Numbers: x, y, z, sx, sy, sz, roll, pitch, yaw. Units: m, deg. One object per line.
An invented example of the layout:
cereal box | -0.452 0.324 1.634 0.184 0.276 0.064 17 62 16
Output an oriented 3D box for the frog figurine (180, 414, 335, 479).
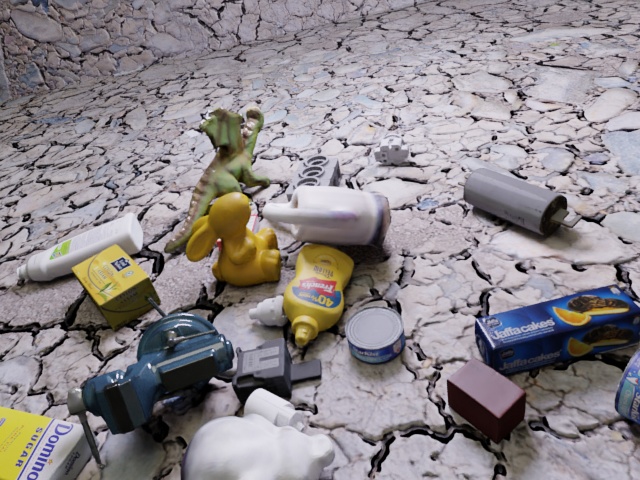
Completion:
frog figurine | -0.066 0.251 0.570 0.159 0.121 0.139 -22 13 8

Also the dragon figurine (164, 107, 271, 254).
dragon figurine | -0.226 -0.172 1.134 0.122 0.237 0.419 10 38 24

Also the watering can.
watering can | 0.003 -0.048 0.963 0.224 0.104 0.349 4 5 -10
